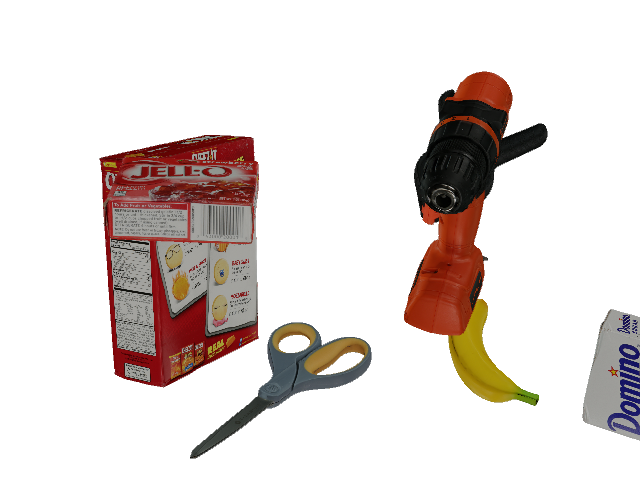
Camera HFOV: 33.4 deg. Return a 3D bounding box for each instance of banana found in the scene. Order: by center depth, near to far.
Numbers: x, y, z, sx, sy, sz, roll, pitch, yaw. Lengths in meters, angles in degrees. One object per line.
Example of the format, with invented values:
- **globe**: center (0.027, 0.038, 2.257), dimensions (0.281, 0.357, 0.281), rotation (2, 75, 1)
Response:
- **banana**: center (0.173, 0.121, 1.165), dimensions (0.069, 0.037, 0.198), rotation (11, 27, -16)

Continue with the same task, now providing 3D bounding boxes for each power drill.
- **power drill**: center (0.107, -0.019, 0.841), dimensions (0.057, 0.188, 0.184), rotation (15, 36, 13)

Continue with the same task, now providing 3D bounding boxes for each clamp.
- **clamp**: center (0.140, -0.088, 1.089), dimensions (0.120, 0.039, 0.171), rotation (28, 55, 28)

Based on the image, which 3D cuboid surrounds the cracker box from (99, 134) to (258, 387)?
- **cracker box**: center (-0.133, 0.014, 1.036), dimensions (0.072, 0.214, 0.163), rotation (6, 15, 30)

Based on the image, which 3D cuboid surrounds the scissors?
- **scissors**: center (-0.046, 0.113, 0.862), dimensions (0.201, 0.016, 0.096), rotation (-19, 35, -36)

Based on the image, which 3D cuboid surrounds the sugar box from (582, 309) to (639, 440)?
- **sugar box**: center (0.301, 0.124, 0.837), dimensions (0.176, 0.093, 0.048), rotation (14, 27, 21)

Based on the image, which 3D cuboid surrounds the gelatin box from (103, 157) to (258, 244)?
- **gelatin box**: center (-0.084, -0.027, 0.660), dimensions (0.089, 0.030, 0.073), rotation (2, 24, -2)
